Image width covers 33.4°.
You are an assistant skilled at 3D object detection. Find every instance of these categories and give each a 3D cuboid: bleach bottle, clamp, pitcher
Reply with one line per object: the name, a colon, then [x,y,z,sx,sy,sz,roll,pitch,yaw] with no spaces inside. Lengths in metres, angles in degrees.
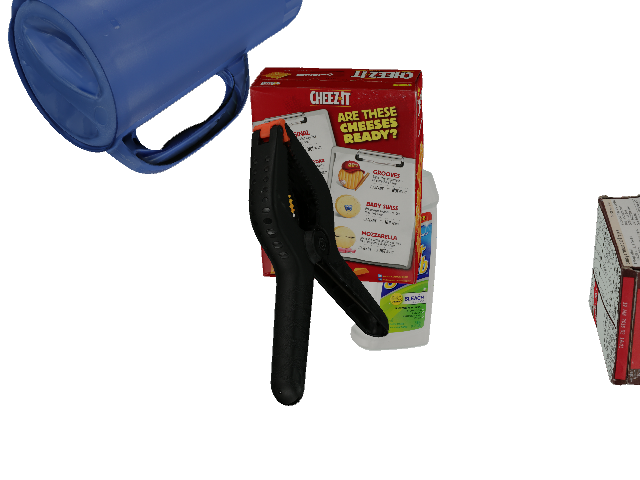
bleach bottle: [0.096,0.010,1.347,0.102,0.251,0.068,-3,16,-19]
clamp: [-0.007,0.008,0.841,0.036,0.210,0.164,-11,2,31]
pitcher: [-0.124,-0.176,0.904,0.145,0.149,0.242,29,50,31]

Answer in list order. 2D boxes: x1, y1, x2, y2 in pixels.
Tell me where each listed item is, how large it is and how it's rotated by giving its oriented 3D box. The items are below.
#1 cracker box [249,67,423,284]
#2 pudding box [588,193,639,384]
cracker box: [0.020,-0.065,1.083,0.164,0.214,0.072,3,29,10]
pudding box: [0.210,0.031,0.723,0.039,0.090,0.113,0,27,4]
